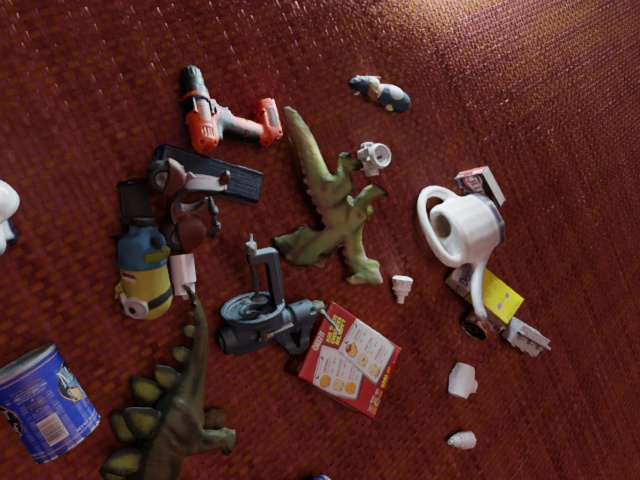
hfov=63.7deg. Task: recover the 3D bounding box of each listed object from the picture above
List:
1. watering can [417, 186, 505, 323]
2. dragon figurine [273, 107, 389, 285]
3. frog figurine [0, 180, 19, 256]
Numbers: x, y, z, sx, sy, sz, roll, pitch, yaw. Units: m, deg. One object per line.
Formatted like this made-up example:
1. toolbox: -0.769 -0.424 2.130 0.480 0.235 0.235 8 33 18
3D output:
1. watering can: 0.370 0.013 1.274 0.226 0.102 0.351 -19 76 -31
2. dragon figurine: 0.003 -0.054 1.075 0.406 0.122 0.246 42 72 -20
3. frog figurine: -0.488 -0.033 0.719 0.123 0.159 0.137 -14 93 -31
